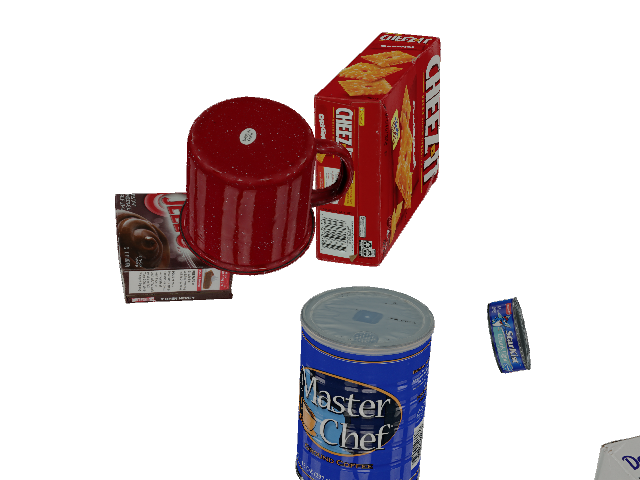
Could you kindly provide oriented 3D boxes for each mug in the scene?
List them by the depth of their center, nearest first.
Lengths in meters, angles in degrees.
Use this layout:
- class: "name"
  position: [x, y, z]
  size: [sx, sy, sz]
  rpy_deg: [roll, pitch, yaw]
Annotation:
- class: "mug"
  position: [-0.034, -0.040, 0.696]
  size: [0.117, 0.093, 0.081]
  rpy_deg: [-6, -40, -12]

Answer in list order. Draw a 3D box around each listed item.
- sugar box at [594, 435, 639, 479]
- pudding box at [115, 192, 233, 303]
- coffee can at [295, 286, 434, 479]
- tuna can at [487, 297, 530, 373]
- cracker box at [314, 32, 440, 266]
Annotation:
- class: "sugar box"
  position: [0.189, 0.180, 0.501]
  size: [0.048, 0.093, 0.176]
  rpy_deg: [-9, 29, -21]
- class: "pudding box"
  position: [-0.121, 0.003, 0.879]
  size: [0.090, 0.039, 0.113]
  rpy_deg: [-3, 38, -12]
- class: "coffee can"
  position: [0.033, 0.121, 0.842]
  size: [0.103, 0.140, 0.103]
  rpy_deg: [2, 23, -1]
- class: "tuna can"
  position: [0.220, 0.111, 1.244]
  size: [0.034, 0.086, 0.086]
  rpy_deg: [-12, -3, 15]
- class: "cracker box"
  position: [0.060, -0.094, 1.035]
  size: [0.072, 0.164, 0.213]
  rpy_deg: [9, 28, 18]
